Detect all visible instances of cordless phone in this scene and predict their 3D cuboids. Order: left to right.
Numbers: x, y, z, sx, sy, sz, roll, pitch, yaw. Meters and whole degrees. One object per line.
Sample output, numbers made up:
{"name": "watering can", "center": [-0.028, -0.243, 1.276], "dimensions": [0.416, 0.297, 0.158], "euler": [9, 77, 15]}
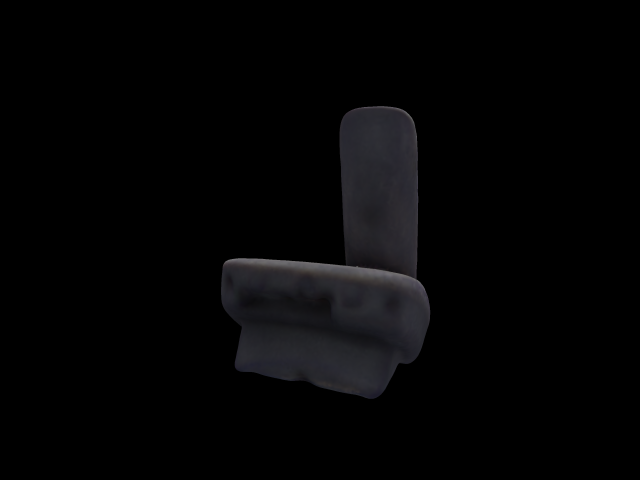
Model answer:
{"name": "cordless phone", "center": [0.004, 0.001, 0.400], "dimensions": [0.147, 0.185, 0.094], "euler": [4, 14, 15]}
